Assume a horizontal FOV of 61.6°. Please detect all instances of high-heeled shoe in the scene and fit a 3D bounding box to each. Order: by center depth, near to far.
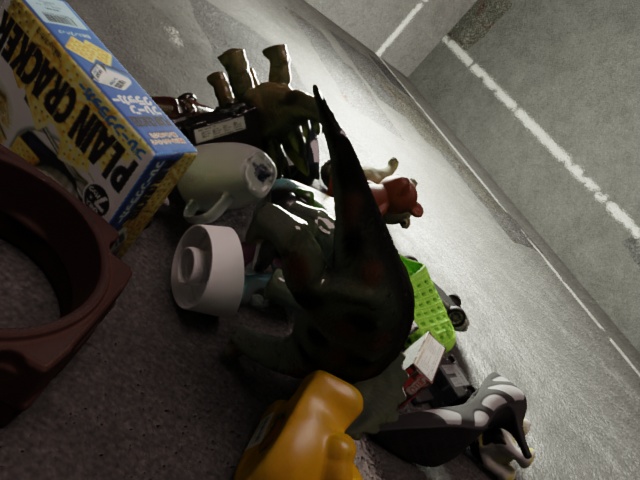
[{"bbox_3d":[0.173,0.216,0.710,0.249,0.086,0.145,15,30,-16],"label":"high-heeled shoe"}]

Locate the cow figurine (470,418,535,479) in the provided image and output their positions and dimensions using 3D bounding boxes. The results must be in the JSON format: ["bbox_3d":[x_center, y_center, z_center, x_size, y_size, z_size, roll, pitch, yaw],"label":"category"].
[{"bbox_3d":[0.262,0.273,0.815,0.098,0.068,0.167,37,24,-1],"label":"cow figurine"}]

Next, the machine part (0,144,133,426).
[{"bbox_3d":[-0.259,0.018,0.395,0.201,0.087,0.201,38,26,-11],"label":"machine part"}]

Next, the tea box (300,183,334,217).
[{"bbox_3d":[-0.002,-0.003,0.838,0.098,0.068,0.170,21,34,-40],"label":"tea box"}]

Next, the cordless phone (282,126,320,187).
[{"bbox_3d":[-0.028,-0.139,1.007,0.184,0.089,0.146,59,21,-63],"label":"cordless phone"}]

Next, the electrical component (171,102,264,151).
[{"bbox_3d":[-0.135,-0.106,0.715,0.115,0.134,0.058,-21,34,-27],"label":"electrical component"}]

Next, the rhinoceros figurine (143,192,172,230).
[{"bbox_3d":[-0.226,-0.085,0.634,0.112,0.073,0.190,38,22,-37],"label":"rhinoceros figurine"}]

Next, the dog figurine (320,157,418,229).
[{"bbox_3d":[0.100,-0.095,1.128,0.190,0.121,0.172,-7,51,-42],"label":"dog figurine"}]

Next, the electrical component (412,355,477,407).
[{"bbox_3d":[0.176,0.213,0.798,0.119,0.048,0.075,17,35,-48],"label":"electrical component"}]

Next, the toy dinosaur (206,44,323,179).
[{"bbox_3d":[-0.075,-0.180,0.788,0.472,0.105,0.198,-163,-124,-70],"label":"toy dinosaur"}]

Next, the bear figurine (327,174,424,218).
[{"bbox_3d":[0.116,-0.090,1.021,0.196,0.132,0.120,-11,67,-20],"label":"bear figurine"}]

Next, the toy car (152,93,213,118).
[{"bbox_3d":[-0.228,-0.194,0.816,0.089,0.053,0.202,54,25,13],"label":"toy car"}]

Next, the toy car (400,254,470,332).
[{"bbox_3d":[0.203,0.099,1.010,0.201,0.056,0.073,41,18,-9],"label":"toy car"}]

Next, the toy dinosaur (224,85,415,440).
[{"bbox_3d":[0.023,0.067,0.506,0.192,0.404,0.131,27,53,8],"label":"toy dinosaur"}]

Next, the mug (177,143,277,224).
[{"bbox_3d":[-0.109,-0.066,0.616,0.080,0.107,0.109,53,53,-32],"label":"mug"}]

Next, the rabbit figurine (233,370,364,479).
[{"bbox_3d":[0.019,0.221,0.459,0.173,0.122,0.162,40,30,-10],"label":"rabbit figurine"}]

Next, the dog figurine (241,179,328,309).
[{"bbox_3d":[0.009,0.031,0.686,0.219,0.191,0.109,15,29,-22],"label":"dog figurine"}]
